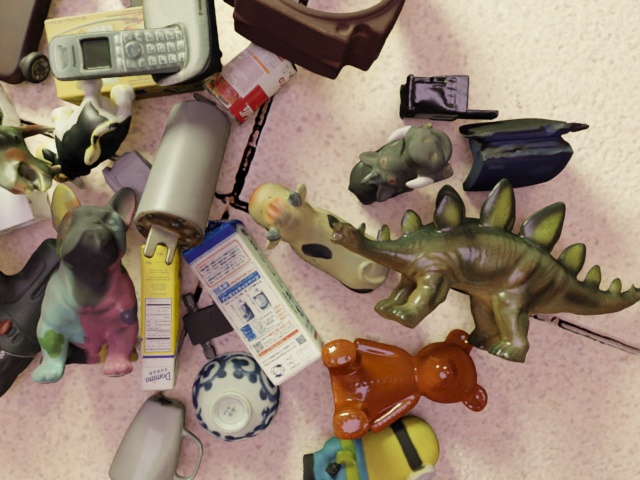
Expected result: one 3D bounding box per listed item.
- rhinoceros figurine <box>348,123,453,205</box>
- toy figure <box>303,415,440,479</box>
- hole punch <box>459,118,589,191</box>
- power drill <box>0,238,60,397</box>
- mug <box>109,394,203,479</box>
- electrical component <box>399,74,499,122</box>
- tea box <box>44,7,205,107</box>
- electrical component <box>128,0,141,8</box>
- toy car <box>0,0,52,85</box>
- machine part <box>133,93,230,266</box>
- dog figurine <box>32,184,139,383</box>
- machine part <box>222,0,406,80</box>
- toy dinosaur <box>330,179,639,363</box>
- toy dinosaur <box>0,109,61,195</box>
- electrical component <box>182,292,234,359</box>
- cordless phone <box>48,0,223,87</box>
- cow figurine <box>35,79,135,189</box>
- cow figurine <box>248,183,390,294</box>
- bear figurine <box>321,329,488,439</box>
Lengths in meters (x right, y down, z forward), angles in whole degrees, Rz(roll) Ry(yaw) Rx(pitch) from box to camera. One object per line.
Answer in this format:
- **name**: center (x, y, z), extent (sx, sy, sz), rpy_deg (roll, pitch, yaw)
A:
- **rhinoceros figurine**: center (0.090, -0.088, 0.624), extent (0.112, 0.190, 0.073), rpy_deg (-19, 91, -18)
- **toy figure**: center (0.067, 0.283, 0.700), extent (0.180, 0.082, 0.089), rpy_deg (-7, 96, 2)
- **hole punch**: center (0.237, -0.102, 0.662), extent (0.142, 0.116, 0.092), rpy_deg (-3, 102, 0)
- **power drill**: center (-0.413, 0.080, 0.636), extent (0.232, 0.086, 0.207), rpy_deg (-53, 131, -3)
- **mug**: center (-0.205, 0.262, 0.696), extent (0.110, 0.081, 0.107), rpy_deg (15, 85, 3)
- **electrical component**: center (0.162, -0.175, 0.671), extent (0.119, 0.075, 0.047), rpy_deg (1, 95, 3)
- **tea box**: center (-0.236, -0.227, 0.666), extent (0.170, 0.068, 0.098), rpy_deg (-7, 95, -2)
- **electrical component**: center (-0.221, -0.319, 0.671), extent (0.102, 0.045, 0.078), rpy_deg (-9, 93, 0)
- **toy car**: center (-0.364, -0.293, 0.668), extent (0.089, 0.053, 0.202), rpy_deg (20, 97, 8)
- **machine part**: center (-0.156, -0.078, 0.628), extent (0.079, 0.079, 0.243), rpy_deg (7, 57, -1)
- **dog figurine**: center (-0.266, 0.046, 0.633), extent (0.108, 0.191, 0.219), rpy_deg (3, 90, -16)
- **machine part**: center (0.002, -0.306, 0.622), extent (0.201, 0.087, 0.201), rpy_deg (25, 71, -1)
- **toy dinosaur**: center (0.224, 0.041, 0.642), extent (0.471, 0.105, 0.198), rpy_deg (18, 89, -21)
- **toy dinosaur**: center (-0.475, -0.076, 0.579), extent (0.405, 0.192, 0.131), rpy_deg (-9, 105, 20)
- **electrical component**: center (-0.145, 0.109, 0.713), extent (0.063, 0.021, 0.094), rpy_deg (-19, 93, 0)
- **cordless phone**: center (-0.203, -0.240, 0.586), extent (0.184, 0.089, 0.146), rpy_deg (-6, 94, -5)
- **cow figurine**: center (-0.285, -0.111, 0.640), extent (0.167, 0.068, 0.098), rpy_deg (-36, 53, 33)
- **cow figurine**: center (-0.001, -0.002, 0.656), extent (0.195, 0.127, 0.085), rpy_deg (32, 90, -5)
- **bear figurine**: center (0.110, 0.174, 0.670), extent (0.196, 0.132, 0.120), rpy_deg (-8, 75, 6)
